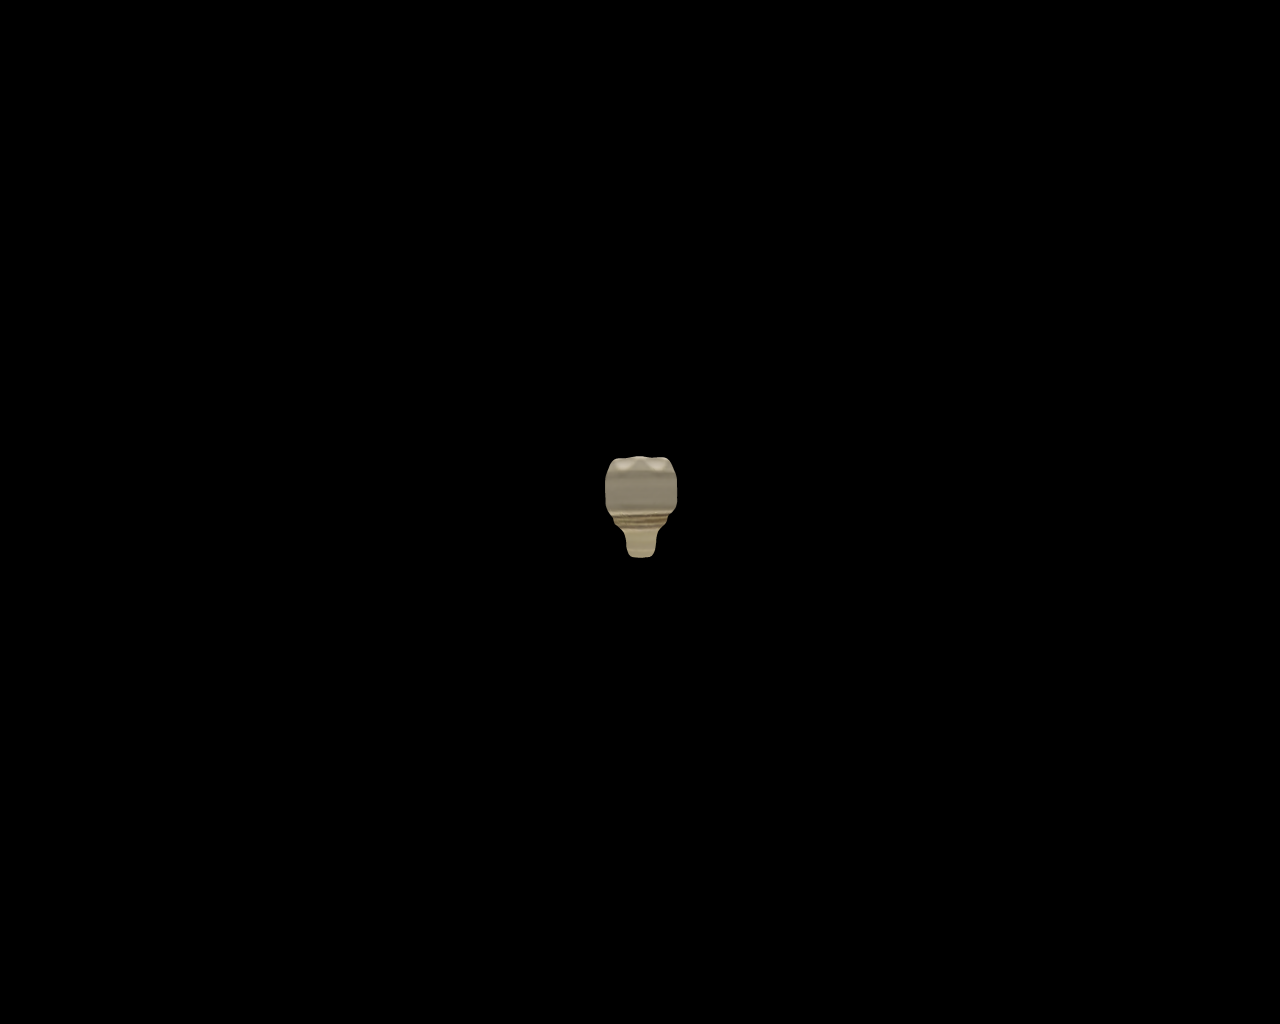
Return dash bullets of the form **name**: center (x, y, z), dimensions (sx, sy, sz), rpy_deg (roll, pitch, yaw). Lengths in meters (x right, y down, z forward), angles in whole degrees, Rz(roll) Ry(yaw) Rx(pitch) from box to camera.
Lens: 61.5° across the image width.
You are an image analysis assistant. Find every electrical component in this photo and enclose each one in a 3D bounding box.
- **electrical component**: center (0.001, -0.003, 0.650), dimensions (0.043, 0.062, 0.043), rpy_deg (0, 0, 0)
